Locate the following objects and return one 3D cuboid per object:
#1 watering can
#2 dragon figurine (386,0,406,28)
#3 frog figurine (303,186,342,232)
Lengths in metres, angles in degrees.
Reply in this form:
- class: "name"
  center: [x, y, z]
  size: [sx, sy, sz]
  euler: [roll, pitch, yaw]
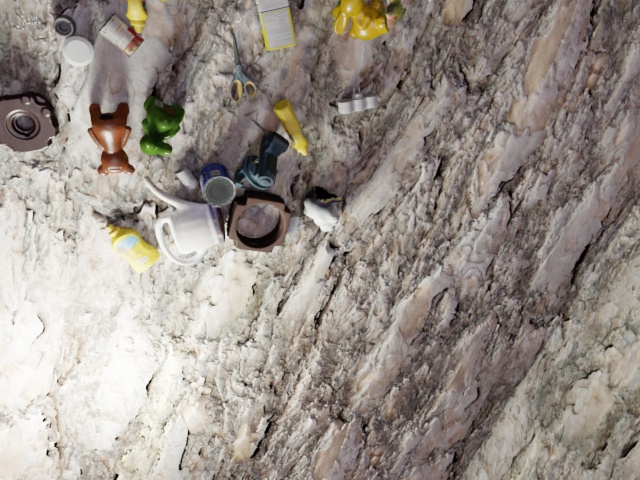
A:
- class: "watering can"
  center: [-0.437, -0.072, 1.698]
  size: [0.225, 0.106, 0.341]
  euler: [-17, 119, -12]
- class: "dragon figurine"
  center: [0.189, -0.841, 1.534]
  size: [0.243, 0.121, 0.412]
  euler: [2, 82, -53]
- class: "frog figurine"
  center: [0.006, -0.093, 1.840]
  size: [0.137, 0.125, 0.156]
  euler: [15, 124, 11]
